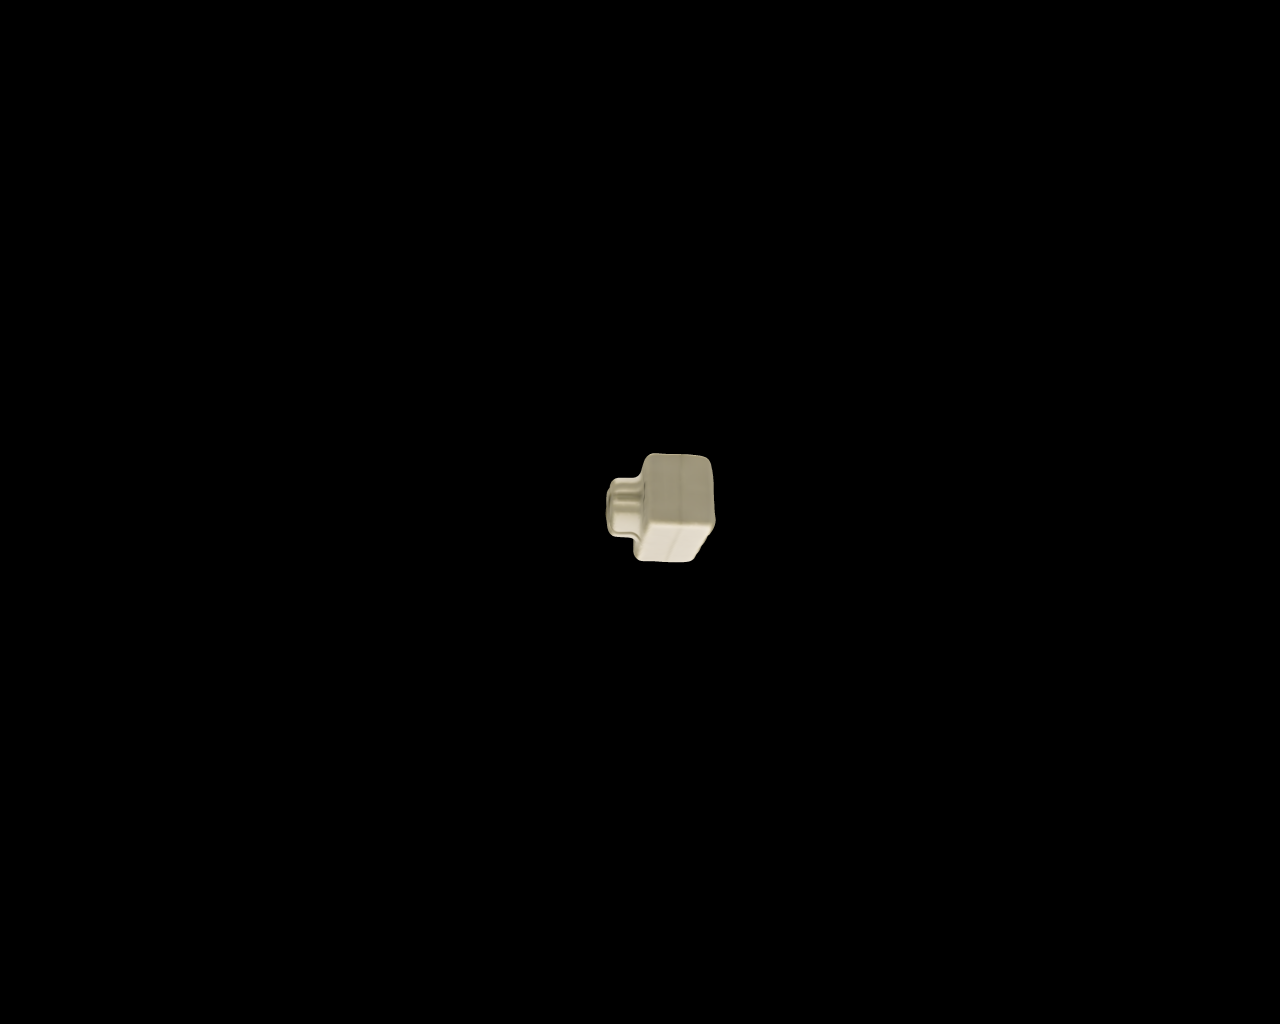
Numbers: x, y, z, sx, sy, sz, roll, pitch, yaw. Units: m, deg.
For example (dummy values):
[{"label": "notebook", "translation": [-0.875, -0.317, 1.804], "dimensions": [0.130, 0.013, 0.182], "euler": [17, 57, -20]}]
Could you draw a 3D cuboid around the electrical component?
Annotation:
[{"label": "electrical component", "translation": [0.001, -0.003, 0.650], "dimensions": [0.077, 0.047, 0.065], "euler": [3, -22, -7]}]
